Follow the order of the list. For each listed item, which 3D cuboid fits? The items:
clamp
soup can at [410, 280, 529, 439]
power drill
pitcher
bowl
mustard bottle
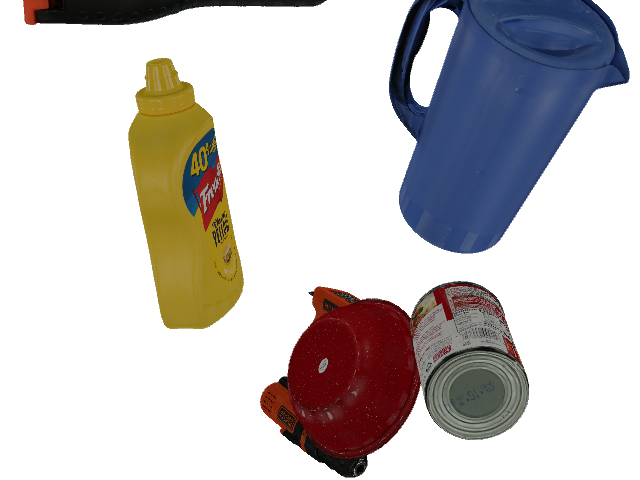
[{"bbox_3d":[-0.091,-0.153,0.617,0.171,0.039,0.120,-9,23,-24],"label":"clamp"},{"bbox_3d":[0.098,0.078,0.714,0.068,0.068,0.102,0,22,0],"label":"soup can"},{"bbox_3d":[0.015,0.161,1.248,0.057,0.188,0.185,15,10,-43],"label":"power drill"},{"bbox_3d":[0.144,-0.108,0.945,0.144,0.149,0.243,-9,-38,-27],"label":"pitcher"},{"bbox_3d":[0.019,0.126,1.028,0.162,0.162,0.055,0,-19,46],"label":"bowl"},{"bbox_3d":[-0.101,-0.038,0.780,0.058,0.191,0.096,-1,25,17],"label":"mustard bottle"}]
